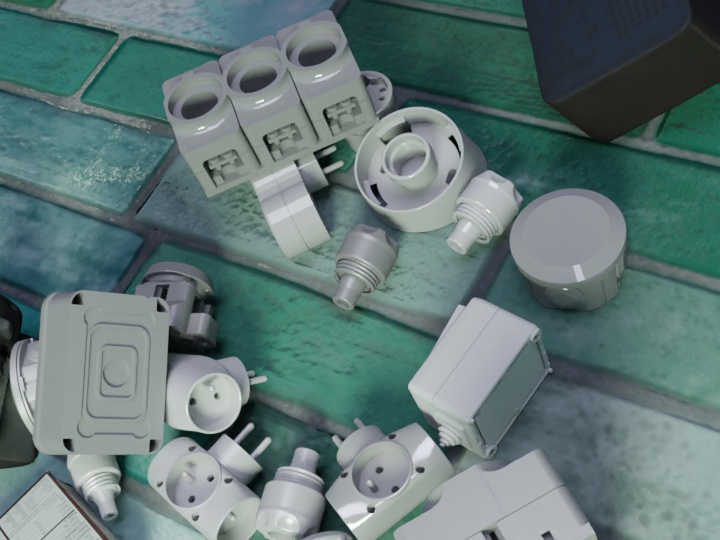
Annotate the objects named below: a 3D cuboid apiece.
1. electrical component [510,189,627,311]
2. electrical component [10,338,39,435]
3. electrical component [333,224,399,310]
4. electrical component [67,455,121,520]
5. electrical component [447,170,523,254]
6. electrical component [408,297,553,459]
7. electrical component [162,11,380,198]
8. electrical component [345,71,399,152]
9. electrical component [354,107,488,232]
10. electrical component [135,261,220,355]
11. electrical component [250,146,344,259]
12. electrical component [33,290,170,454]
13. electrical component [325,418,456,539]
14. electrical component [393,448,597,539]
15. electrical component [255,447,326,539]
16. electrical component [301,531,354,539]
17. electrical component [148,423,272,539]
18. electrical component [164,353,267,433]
[{"bbox_3d":[0.150,-0.013,0.762,0.080,0.051,0.080,-10,54,14],"label":"electrical component"},{"bbox_3d":[-0.227,0.087,0.814,0.051,0.080,0.080,-16,53,3],"label":"electrical component"},{"bbox_3d":[0.000,0.000,0.812,0.043,0.043,0.062,14,64,28],"label":"electrical component"},{"bbox_3d":[-0.190,0.153,0.782,0.035,0.035,0.061,-30,55,-1],"label":"electrical component"},{"bbox_3d":[0.090,-0.040,0.807,0.043,0.043,0.062,28,72,33],"label":"electrical component"},{"bbox_3d":[0.075,0.076,0.721,0.061,0.061,0.096,27,69,33],"label":"electrical component"},{"bbox_3d":[-0.073,-0.135,0.852,0.150,0.061,0.089,-23,51,2],"label":"electrical component"},{"bbox_3d":[0.006,-0.130,0.897,0.055,0.047,0.055,-10,54,14],"label":"electrical component"},{"bbox_3d":[0.047,-0.078,0.852,0.099,0.064,0.099,-8,67,21],"label":"electrical component"},{"bbox_3d":[-0.146,0.030,0.836,0.078,0.058,0.057,-2,59,19],"label":"electrical component"},{"bbox_3d":[-0.049,-0.078,0.878,0.074,0.052,0.138,-26,52,2],"label":"electrical component"},{"bbox_3d":[-0.183,0.073,0.756,0.057,0.078,0.113,-8,77,52],"label":"electrical component"},{"bbox_3d":[0.010,0.131,0.718,0.077,0.044,0.079,-38,50,-8],"label":"electrical component"},{"bbox_3d":[0.084,0.166,0.598,0.089,0.150,0.061,-29,53,-1],"label":"electrical component"},{"bbox_3d":[-0.043,0.151,0.724,0.043,0.043,0.062,3,57,22],"label":"electrical component"},{"bbox_3d":[-0.020,0.200,0.682,0.048,0.048,0.062,-23,61,4],"label":"electrical component"},{"bbox_3d":[-0.095,0.141,0.749,0.077,0.044,0.079,32,72,34],"label":"electrical component"},{"bbox_3d":[-0.107,0.085,0.784,0.079,0.043,0.077,-10,12,-33],"label":"electrical component"}]
